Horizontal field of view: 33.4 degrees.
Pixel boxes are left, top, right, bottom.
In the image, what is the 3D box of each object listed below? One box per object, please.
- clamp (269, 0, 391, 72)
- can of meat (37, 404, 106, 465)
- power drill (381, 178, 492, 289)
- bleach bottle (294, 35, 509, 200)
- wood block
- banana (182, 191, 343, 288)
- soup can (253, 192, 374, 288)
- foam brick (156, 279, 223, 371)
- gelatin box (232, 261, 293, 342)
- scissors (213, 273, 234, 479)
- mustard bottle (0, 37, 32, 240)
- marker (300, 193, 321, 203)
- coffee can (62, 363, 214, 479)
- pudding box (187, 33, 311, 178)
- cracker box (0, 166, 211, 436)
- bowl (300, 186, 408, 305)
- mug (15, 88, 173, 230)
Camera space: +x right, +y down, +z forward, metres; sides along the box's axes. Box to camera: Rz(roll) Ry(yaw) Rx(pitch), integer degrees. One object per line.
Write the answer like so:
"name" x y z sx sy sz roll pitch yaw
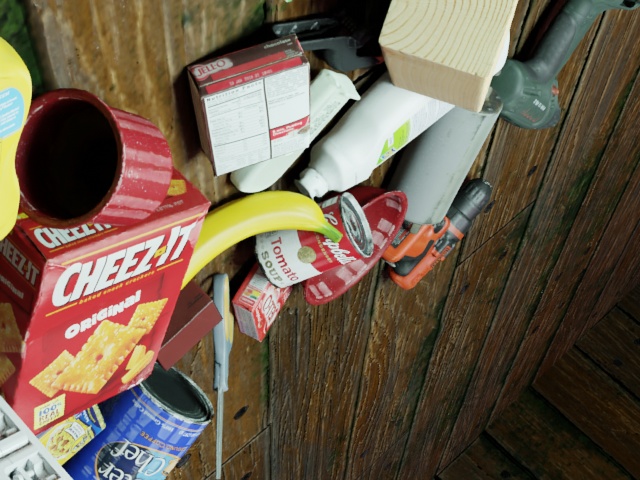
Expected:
"clamp" 0.019 -0.179 0.903 0.120 0.039 0.171 -33 161 2
"can of meat" -0.248 0.168 0.971 0.083 0.057 0.102 -41 158 -22
"power drill" 0.142 -0.020 1.373 0.184 0.057 0.187 -50 158 5
"bleach bottle" 0.076 -0.132 1.057 0.250 0.068 0.102 -41 160 -11
"wood block" 0.112 -0.176 0.911 0.206 0.091 0.090 7 102 -83
"banana" -0.077 -0.002 0.981 0.197 0.069 0.037 -20 167 -16
"soup can" -0.007 0.001 1.065 0.102 0.068 0.068 -21 166 20
"foam brick" -0.141 0.076 1.019 0.078 0.053 0.051 -42 157 -13
"gelatin box" -0.060 0.060 1.143 0.073 0.030 0.089 -59 164 -23
"scissors" -0.099 0.135 1.088 0.096 0.016 0.202 53 36 -86
"mustard bottle" -0.217 -0.069 0.622 0.096 0.058 0.192 -21 147 -38
"marker" -0.037 -0.036 1.066 0.120 0.020 0.020 -13 140 -55
"coffee can" -0.188 0.201 1.074 0.140 0.103 0.102 -52 158 11
"pudding box" -0.054 -0.106 0.856 0.090 0.039 0.113 -18 149 -10
"cracker box" -0.190 0.052 0.861 0.163 0.072 0.214 -25 148 -45
"bowl" 0.023 -0.006 1.181 0.162 0.055 0.162 -39 157 -21
"mug" -0.164 -0.048 0.735 0.117 0.093 0.081 -21 171 19
